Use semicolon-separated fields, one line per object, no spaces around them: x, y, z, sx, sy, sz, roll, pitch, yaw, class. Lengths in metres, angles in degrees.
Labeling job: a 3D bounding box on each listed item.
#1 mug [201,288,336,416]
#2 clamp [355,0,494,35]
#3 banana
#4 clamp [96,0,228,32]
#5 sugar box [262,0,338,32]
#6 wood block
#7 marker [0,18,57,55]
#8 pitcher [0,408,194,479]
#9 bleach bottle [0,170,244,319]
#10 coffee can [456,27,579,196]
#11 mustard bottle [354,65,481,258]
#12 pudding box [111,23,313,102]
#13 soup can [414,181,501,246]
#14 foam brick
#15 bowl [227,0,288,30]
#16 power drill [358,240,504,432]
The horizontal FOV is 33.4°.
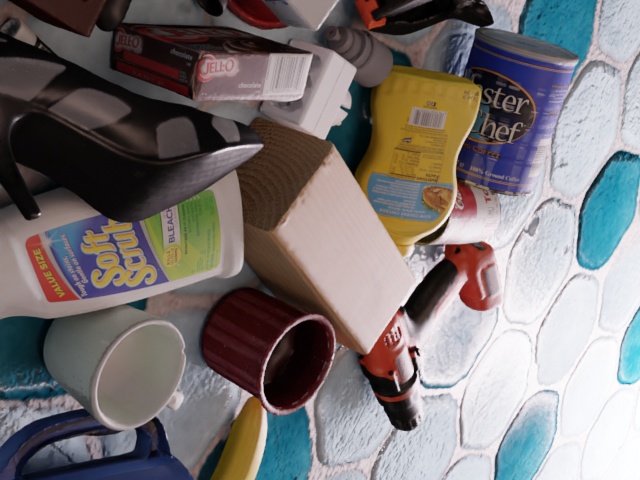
-0.043;0.098;0.923;0.093;0.082;0.117;-51;141;-19;mug
0.118;-0.216;0.946;0.209;0.036;0.165;-21;170;-23;clamp
-0.099;0.235;0.968;0.197;0.037;0.069;-52;142;-17;banana
-0.098;-0.224;0.715;0.120;0.039;0.171;-15;119;-59;clamp
-0.038;-0.230;0.703;0.093;0.048;0.176;-55;134;-10;sugar box
-0.006;0.002;0.909;0.090;0.090;0.206;-54;142;-16;wood block
-0.168;-0.104;0.712;0.020;0.020;0.121;-57;142;-11;marker
-0.205;0.217;0.765;0.242;0.149;0.145;4;140;-48;pitcher
-0.167;0.012;0.742;0.250;0.068;0.102;-22;121;-40;bleach bottle
0.182;-0.126;1.046;0.102;0.103;0.140;-9;121;-48;coffee can
0.081;-0.060;0.986;0.096;0.058;0.192;8;109;-11;mustard bottle
-0.076;-0.126;0.752;0.113;0.090;0.039;-8;116;-49;pudding box
0.129;-0.030;1.073;0.102;0.069;0.068;-2;111;-51;soup can
-0.171;-0.167;0.646;0.078;0.051;0.053;27;88;-53;foam brick
-0.009;-0.233;0.804;0.161;0.055;0.162;-26;128;-40;bowl
0.120;0.096;1.140;0.187;0.057;0.184;-44;138;-26;power drill
